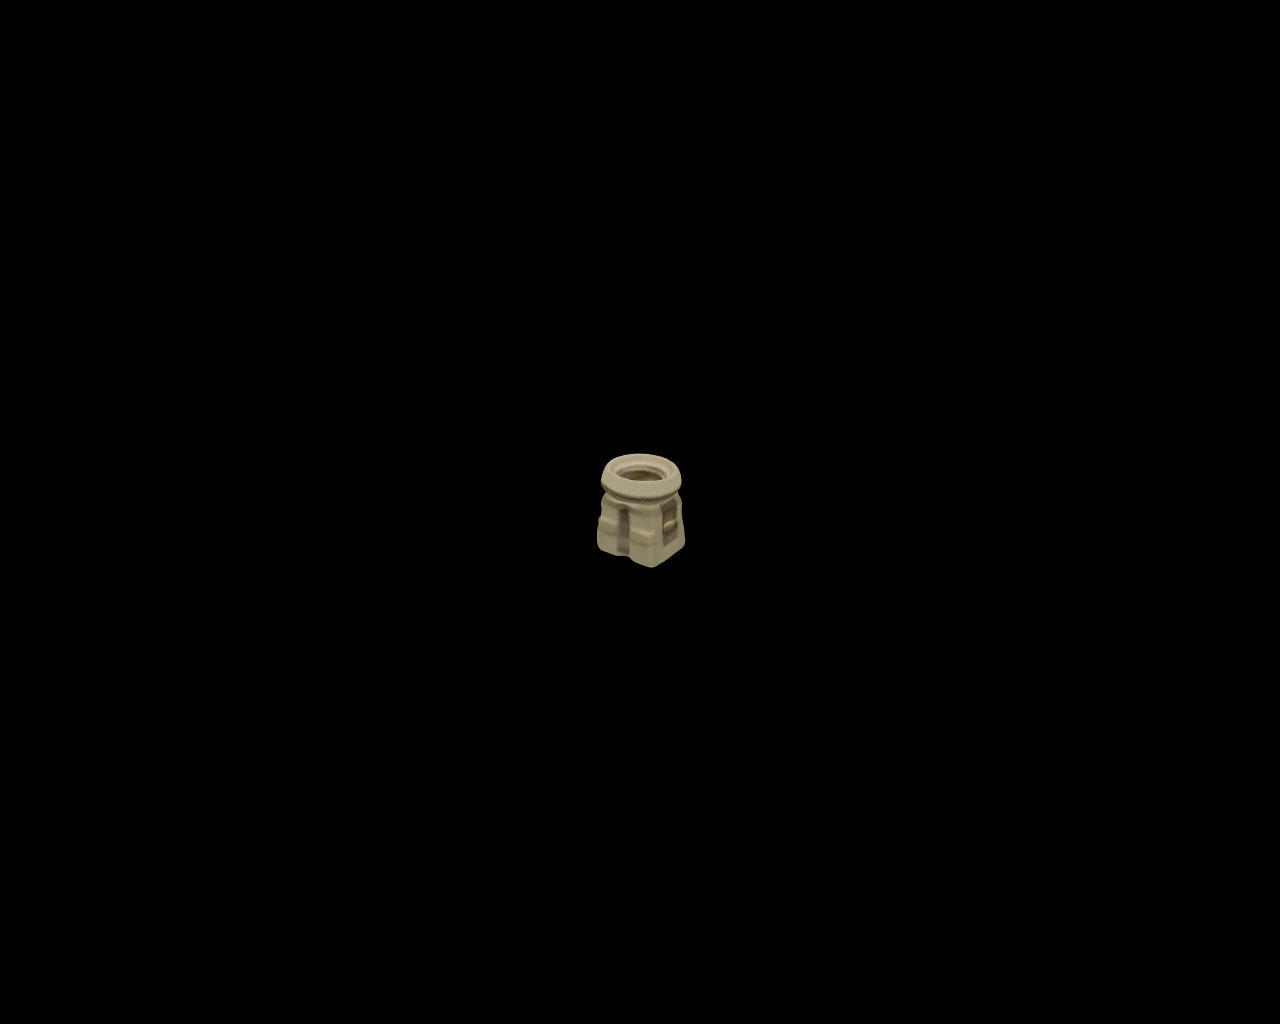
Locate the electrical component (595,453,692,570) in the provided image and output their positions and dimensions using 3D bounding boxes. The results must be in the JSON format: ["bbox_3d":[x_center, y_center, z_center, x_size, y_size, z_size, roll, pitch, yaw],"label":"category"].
[{"bbox_3d":[0.001,-0.003,0.650,0.066,0.055,0.048,18,32,31],"label":"electrical component"}]
